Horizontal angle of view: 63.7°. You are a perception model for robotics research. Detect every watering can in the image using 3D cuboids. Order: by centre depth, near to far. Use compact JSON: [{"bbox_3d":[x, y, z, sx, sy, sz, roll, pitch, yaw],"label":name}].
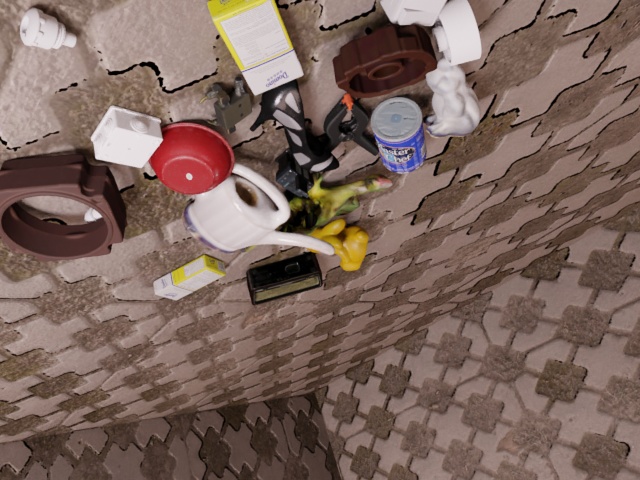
[{"bbox_3d":[-0.146,-0.034,1.115,0.222,0.106,0.343,-29,123,32],"label":"watering can"}]

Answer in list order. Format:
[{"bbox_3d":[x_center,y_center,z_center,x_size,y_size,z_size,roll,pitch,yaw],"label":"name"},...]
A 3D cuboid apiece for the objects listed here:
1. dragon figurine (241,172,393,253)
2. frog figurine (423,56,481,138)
[{"bbox_3d":[0.004,-0.065,1.282,0.405,0.123,0.243,-29,163,38],"label":"dragon figurine"},{"bbox_3d":[0.264,-0.288,1.011,0.140,0.123,0.156,-52,155,-52],"label":"frog figurine"}]
